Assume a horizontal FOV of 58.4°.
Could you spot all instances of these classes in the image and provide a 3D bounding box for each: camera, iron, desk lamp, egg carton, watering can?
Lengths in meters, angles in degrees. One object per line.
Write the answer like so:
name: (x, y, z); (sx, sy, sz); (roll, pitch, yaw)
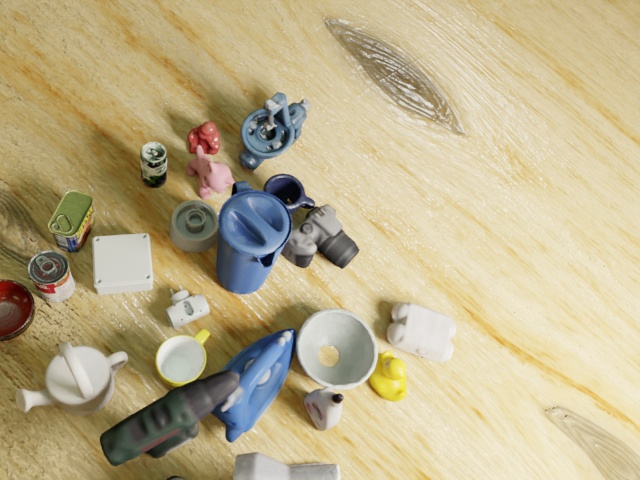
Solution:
camera: (0.011, 0.004, 1.252); (0.136, 0.100, 0.143); (42, 61, 7)
iron: (-0.114, 0.242, 1.074); (0.118, 0.141, 0.259); (38, 61, 5)
desk lamp: (-0.054, 0.419, 0.961); (0.203, 0.213, 0.118); (0, 64, -15)
egg carton: (0.218, 0.199, 1.231); (0.150, 0.069, 0.107); (18, 61, -6)
watering can: (-0.412, 0.235, 0.964); (0.101, 0.194, 0.173); (38, 61, 5)

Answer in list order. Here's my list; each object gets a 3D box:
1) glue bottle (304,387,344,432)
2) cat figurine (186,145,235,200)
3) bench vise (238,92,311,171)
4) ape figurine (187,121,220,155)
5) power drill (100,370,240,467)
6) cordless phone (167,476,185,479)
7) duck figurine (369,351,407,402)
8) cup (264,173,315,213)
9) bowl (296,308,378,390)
glue bottle: (0.015, 0.305, 1.061); (0.037, 0.173, 0.078); (-28, 74, -25)
cat figurine: (-0.238, -0.150, 1.249); (0.067, 0.117, 0.127); (-26, 73, -25)
bench vise: (-0.100, -0.279, 1.294); (0.121, 0.219, 0.207); (26, 60, -2)
ape figurine: (-0.258, -0.237, 1.302); (0.078, 0.092, 0.076); (41, 61, 7)
power drill: (-0.249, 0.303, 0.967); (0.230, 0.208, 0.075); (-26, 73, -25)
cordless phone: (-0.258, 0.445, 0.907); (0.094, 0.185, 0.148); (42, 61, 8)
duck figurine: (0.148, 0.273, 1.164); (0.078, 0.086, 0.104); (-18, 70, -23)
cup: (-0.073, -0.083, 1.275); (0.118, 0.095, 0.092); (20, 61, -5)
bowl: (0.028, 0.227, 1.160); (0.168, 0.074, 0.167); (7, 63, -12)
